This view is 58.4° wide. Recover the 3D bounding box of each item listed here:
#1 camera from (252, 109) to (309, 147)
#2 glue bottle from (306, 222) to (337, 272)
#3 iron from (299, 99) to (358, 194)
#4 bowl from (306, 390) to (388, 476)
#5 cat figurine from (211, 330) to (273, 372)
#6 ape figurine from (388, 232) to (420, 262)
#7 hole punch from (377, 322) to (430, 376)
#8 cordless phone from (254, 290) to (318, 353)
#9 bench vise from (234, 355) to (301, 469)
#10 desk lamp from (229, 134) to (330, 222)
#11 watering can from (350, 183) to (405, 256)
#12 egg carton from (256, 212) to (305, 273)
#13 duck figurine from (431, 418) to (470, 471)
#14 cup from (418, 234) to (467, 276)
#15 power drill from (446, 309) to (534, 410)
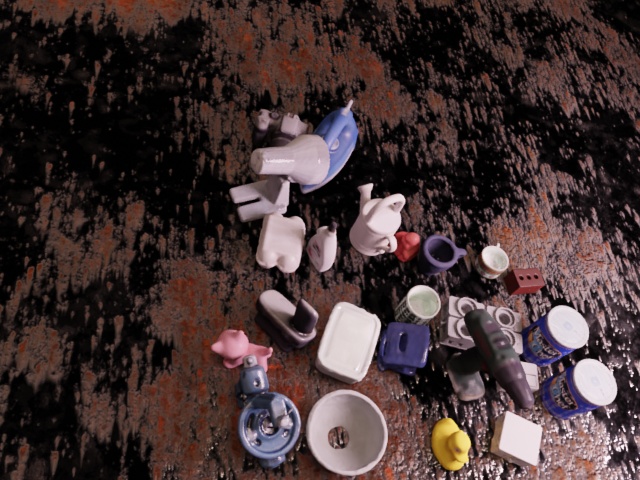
[{"bbox_3d":[-0.108,-0.264,1.490,0.143,0.100,0.137,15,58,-6],"label":"camera"},{"bbox_3d":[0.012,0.005,1.322,0.037,0.173,0.078,-23,68,-25],"label":"glue bottle"},{"bbox_3d":[0.022,-0.248,1.492,0.118,0.141,0.258,27,57,1],"label":"iron"},{"bbox_3d":[0.048,0.395,1.161,0.167,0.074,0.167,7,59,-11],"label":"bowl"},{"bbox_3d":[-0.159,0.224,1.180,0.128,0.117,0.067,13,58,-7],"label":"cat figurine"},{"bbox_3d":[0.218,0.010,1.423,0.076,0.092,0.078,13,58,-7],"label":"ape figurine"},{"bbox_3d":[0.186,0.240,1.280,0.101,0.091,0.109,17,57,-5],"label":"hole punch"},{"bbox_3d":[-0.063,0.147,1.211,0.147,0.185,0.094,40,59,10],"label":"cordless phone"},{"bbox_3d":[-0.114,0.315,1.078,0.122,0.219,0.207,-30,71,-28],"label":"bench vise"},{"bbox_3d":[-0.096,-0.152,1.360,0.204,0.213,0.118,-17,66,-23],"label":"desk lamp"},{"bbox_3d":[0.138,-0.056,1.379,0.172,0.194,0.101,43,59,12],"label":"watering can"},{"bbox_3d":[-0.091,0.006,1.355,0.107,0.069,0.150,12,58,-8],"label":"egg carton"},{"bbox_3d":[0.283,0.424,1.202,0.078,0.086,0.104,0,61,-15],"label":"duck figurine"},{"bbox_3d":[0.294,0.046,1.421,0.118,0.095,0.091,0,60,-15],"label":"cup"},{"bbox_3d":[0.358,0.274,1.237,0.076,0.208,0.229,-9,63,-19],"label":"power drill"}]
